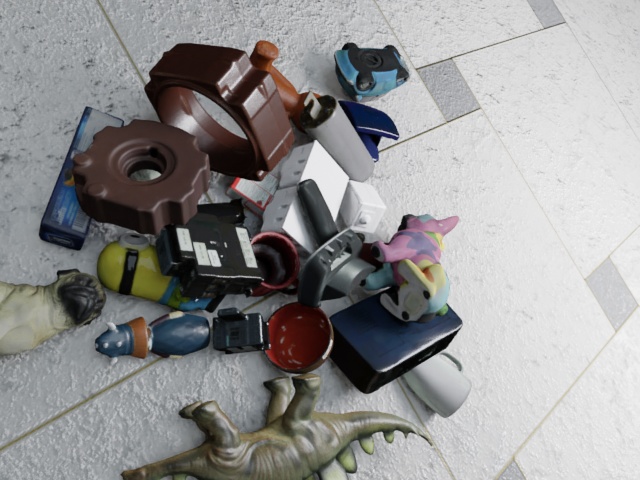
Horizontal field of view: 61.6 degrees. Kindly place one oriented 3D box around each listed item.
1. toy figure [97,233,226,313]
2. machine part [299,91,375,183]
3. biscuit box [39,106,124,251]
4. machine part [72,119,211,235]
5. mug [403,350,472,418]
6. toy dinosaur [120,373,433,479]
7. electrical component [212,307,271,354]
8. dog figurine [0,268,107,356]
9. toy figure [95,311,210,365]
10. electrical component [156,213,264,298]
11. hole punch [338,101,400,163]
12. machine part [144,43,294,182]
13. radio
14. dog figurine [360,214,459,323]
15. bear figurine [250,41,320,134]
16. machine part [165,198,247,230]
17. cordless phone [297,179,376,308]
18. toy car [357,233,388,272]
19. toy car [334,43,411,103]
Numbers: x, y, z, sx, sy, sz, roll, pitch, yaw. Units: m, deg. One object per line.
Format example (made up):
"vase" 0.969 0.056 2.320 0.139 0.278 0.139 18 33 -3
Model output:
"toy figure" -0.227 0.055 0.774 0.180 0.082 0.089 31 56 -20
"machine part" 0.034 -0.177 0.981 0.243 0.079 0.079 49 47 -44
"biscuit box" -0.342 -0.089 0.774 0.059 0.063 0.202 20 62 -24
"machine part" -0.237 -0.090 0.725 0.179 0.056 0.179 6 52 -7
"mug" 0.209 0.241 0.961 0.107 0.080 0.109 38 57 1
"toy dinosaur" -0.039 0.298 0.779 0.471 0.105 0.198 -8 82 -24
"electrical component" -0.116 0.132 0.775 0.075 0.119 0.048 -6 71 -1
"dog figurine" -0.390 0.073 0.671 0.172 0.121 0.190 52 40 -7
"toy figure" -0.233 0.137 0.752 0.154 0.058 0.064 -1 65 -26
"electrical component" -0.158 0.021 0.752 0.134 0.058 0.115 9 45 -37
"hole punch" 0.088 -0.229 1.075 0.142 0.092 0.116 5 65 -25
"machine part" -0.154 -0.190 0.824 0.202 0.200 0.087 15 58 26
"radio" 0.126 0.156 0.920 0.229 0.073 0.131 -21 55 -34
"dog figurine" 0.185 0.033 0.935 0.219 0.108 0.192 -24 52 -38
"bear figurine" -0.051 -0.254 0.979 0.196 0.132 0.120 19 76 -17
"machine part" -0.185 -0.035 0.863 0.139 0.039 0.084 -18 72 -33
"cordless phone" -0.002 -0.002 0.843 0.146 0.089 0.184 -34 102 -53
"toy car" 0.132 0.034 1.013 0.202 0.053 0.089 0 61 -27
"toy car" 0.100 -0.338 1.114 0.162 0.103 0.109 -11 66 -23
